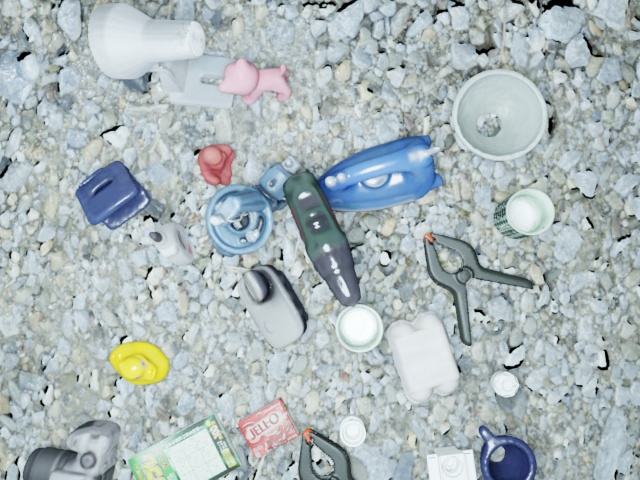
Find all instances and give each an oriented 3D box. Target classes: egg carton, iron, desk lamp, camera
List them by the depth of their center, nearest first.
[{"bbox_3d":[-0.432,0.387,0.985,0.136,0.101,0.143,10,85,2],"label":"camera"},{"bbox_3d":[-0.261,-0.319,0.988,0.203,0.213,0.118,5,85,2],"label":"desk lamp"},{"bbox_3d":[0.088,-0.114,1.000,0.258,0.141,0.119,-16,85,0],"label":"iron"},{"bbox_3d":[0.183,0.205,1.007,0.107,0.069,0.150,-18,85,-1],"label":"egg carton"}]

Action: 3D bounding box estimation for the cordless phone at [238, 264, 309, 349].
[{"bbox_3d":[-0.085,0.112,0.962,0.094,0.185,0.147,-34,85,-2],"label":"cordless phone"}]

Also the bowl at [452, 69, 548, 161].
[{"bbox_3d":[0.318,-0.218,1.039,0.167,0.075,0.167,0,85,1],"label":"bowl"}]

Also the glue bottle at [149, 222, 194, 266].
[{"bbox_3d":[-0.259,0.002,0.980,0.037,0.173,0.078,-24,85,-1],"label":"glue bottle"}]

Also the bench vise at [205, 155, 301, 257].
[{"bbox_3d":[-0.123,-0.070,0.961,0.121,0.220,0.207,24,86,3],"label":"bench vise"}]

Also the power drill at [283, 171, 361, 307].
[{"bbox_3d":[0.009,0.003,0.958,0.075,0.208,0.229,-25,85,-1],"label":"power drill"}]

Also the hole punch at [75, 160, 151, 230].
[{"bbox_3d":[-0.381,-0.083,1.031,0.108,0.091,0.101,-38,85,-2],"label":"hole punch"}]

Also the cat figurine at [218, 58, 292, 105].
[{"bbox_3d":[-0.118,-0.293,1.032,0.128,0.118,0.067,-10,85,0],"label":"cat figurine"}]

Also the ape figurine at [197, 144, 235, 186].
[{"bbox_3d":[-0.189,-0.143,1.032,0.076,0.092,0.078,45,87,5],"label":"ape figurine"}]

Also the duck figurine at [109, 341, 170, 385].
[{"bbox_3d":[-0.325,0.220,1.006,0.104,0.086,0.077,19,86,3],"label":"duck figurine"}]

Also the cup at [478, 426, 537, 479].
[{"bbox_3d":[0.302,0.362,0.978,0.092,0.095,0.118,-37,85,-2],"label":"cup"}]
